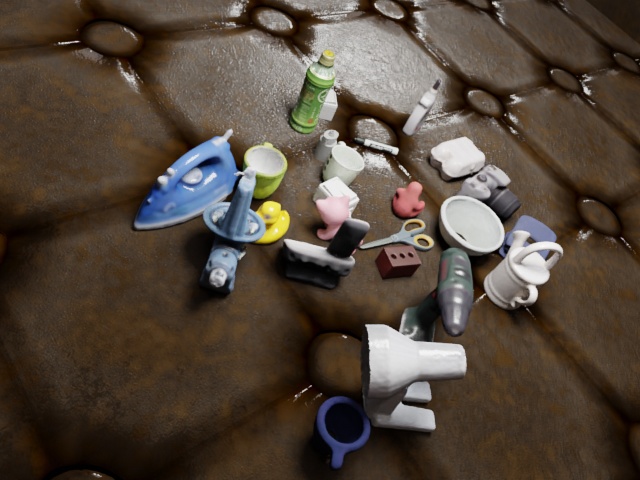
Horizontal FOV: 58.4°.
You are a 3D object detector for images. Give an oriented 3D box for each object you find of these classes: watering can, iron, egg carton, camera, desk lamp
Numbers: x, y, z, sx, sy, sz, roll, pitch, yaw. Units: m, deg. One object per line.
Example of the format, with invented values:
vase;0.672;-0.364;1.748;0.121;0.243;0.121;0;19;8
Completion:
watering can;0.453;0.058;1.272;0.101;0.194;0.172;-7;56;-27
iron;-0.265;-0.126;1.145;0.118;0.141;0.259;38;49;9
egg carton;0.371;-0.218;1.541;0.151;0.069;0.107;-20;63;-34
camera;0.443;-0.116;1.470;0.143;0.100;0.136;-31;70;-38
desk lamp;0.142;0.235;0.984;0.203;0.213;0.118;11;50;-15

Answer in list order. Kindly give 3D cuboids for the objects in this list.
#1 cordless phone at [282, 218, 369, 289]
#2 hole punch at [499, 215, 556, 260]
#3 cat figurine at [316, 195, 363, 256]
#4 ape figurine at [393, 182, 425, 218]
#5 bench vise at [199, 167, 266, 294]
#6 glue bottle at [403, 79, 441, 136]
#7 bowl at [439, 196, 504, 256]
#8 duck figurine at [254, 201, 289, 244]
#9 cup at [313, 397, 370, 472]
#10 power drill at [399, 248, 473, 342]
cordless phone;0.010;0.004;1.131;0.148;0.185;0.094;12;50;-14
hole punch;0.511;0.011;1.404;0.108;0.091;0.101;33;48;4
cat figurine;0.046;-0.043;1.229;0.127;0.117;0.067;33;48;5
ape figurine;0.215;-0.101;1.366;0.076;0.092;0.077;-30;69;-38
bench vise;-0.150;-0.015;1.053;0.122;0.219;0.207;3;52;-21
glue bottle;0.283;-0.364;1.550;0.037;0.173;0.078;36;48;7
bowl;0.350;-0.022;1.372;0.168;0.074;0.167;12;50;-14
duck figurine;-0.105;-0.045;1.187;0.105;0.086;0.077;-20;63;-34
cup;0.023;0.329;0.938;0.092;0.095;0.118;19;48;-8
power drill;0.230;0.133;1.107;0.075;0.208;0.230;23;48;-4
